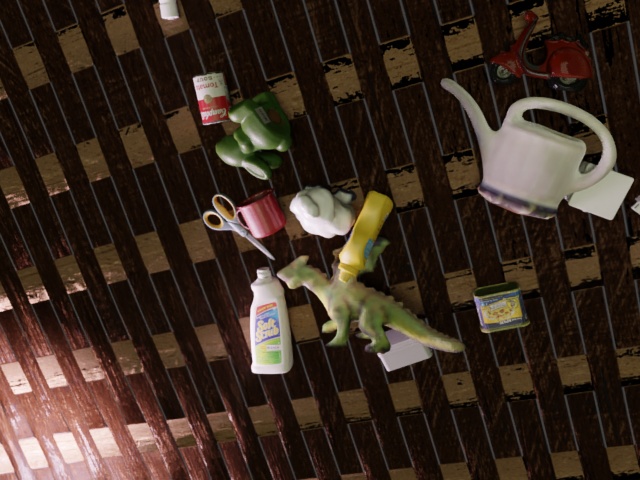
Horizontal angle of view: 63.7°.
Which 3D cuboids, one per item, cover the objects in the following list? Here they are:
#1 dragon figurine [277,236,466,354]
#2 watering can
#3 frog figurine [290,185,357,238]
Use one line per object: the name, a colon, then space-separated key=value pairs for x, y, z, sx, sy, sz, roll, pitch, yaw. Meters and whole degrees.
dragon figurine: x=0.102 y=0.106 z=1.109 sx=0.410 sy=0.122 sz=0.243 roll=1 pitch=90 yaw=18
watering can: x=0.371 y=-0.173 z=0.996 sx=0.349 sy=0.105 sz=0.221 roll=24 pitch=110 yaw=18
frog figurine: x=0.003 y=-0.054 z=1.066 sx=0.137 sy=0.162 sz=0.121 roll=28 pitch=111 yaw=2
